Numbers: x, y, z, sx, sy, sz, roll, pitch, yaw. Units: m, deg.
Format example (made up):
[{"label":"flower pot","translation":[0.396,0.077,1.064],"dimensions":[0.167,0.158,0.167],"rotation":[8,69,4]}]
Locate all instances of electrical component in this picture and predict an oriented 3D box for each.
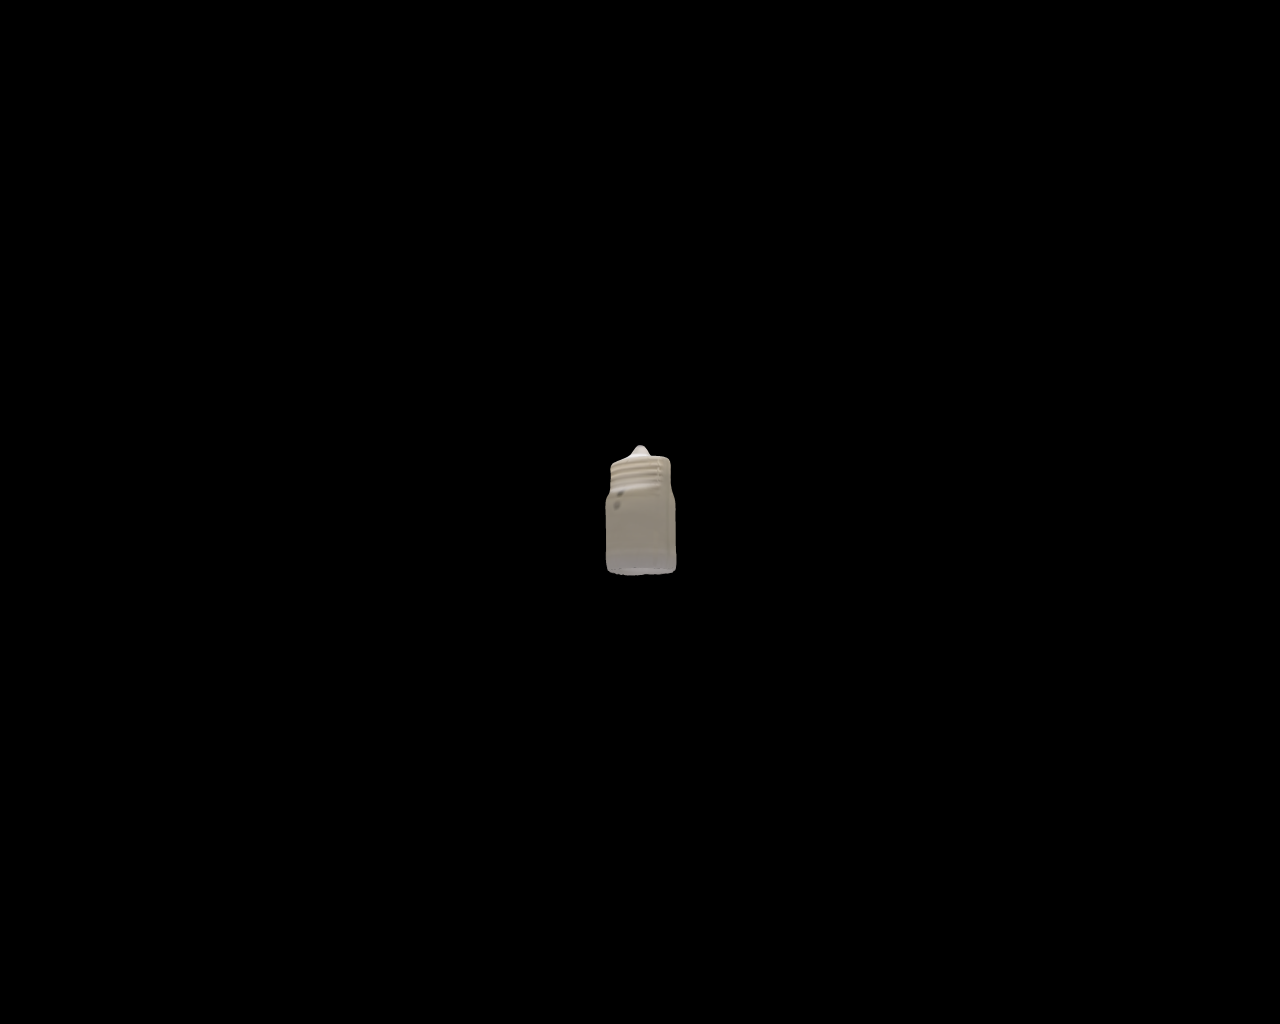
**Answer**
[{"label":"electrical component","translation":[0.001,-0.003,0.650],"dimensions":[0.043,0.081,0.043],"rotation":[0,-9,0]}]
